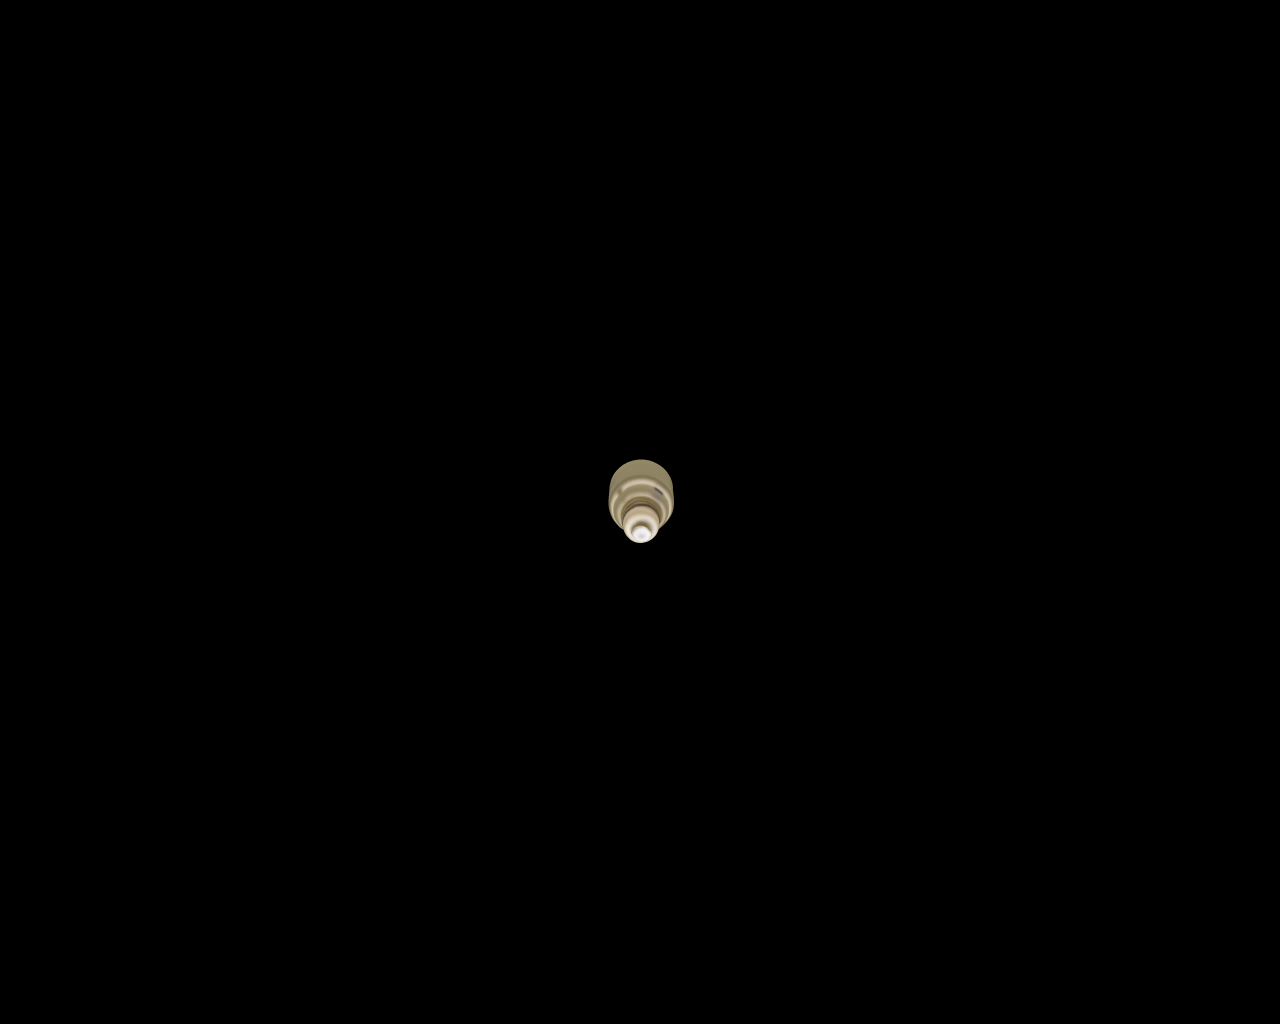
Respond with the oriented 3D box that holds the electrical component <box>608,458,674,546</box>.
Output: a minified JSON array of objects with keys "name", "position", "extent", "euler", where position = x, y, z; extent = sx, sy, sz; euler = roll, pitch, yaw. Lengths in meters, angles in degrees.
[{"name":"electrical component","position":[0.001,-0.003,0.650],"extent":[0.040,0.040,0.078],"euler":[0,25,0]}]
